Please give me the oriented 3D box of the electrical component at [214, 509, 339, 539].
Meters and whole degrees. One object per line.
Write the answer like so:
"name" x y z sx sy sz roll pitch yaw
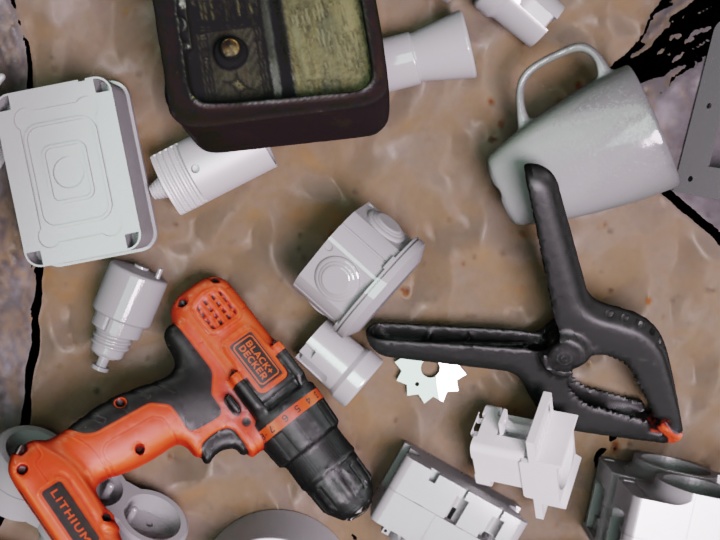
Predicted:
"electrical component" -0.057 0.219 0.709 0.108 0.060 0.108 0 94 1

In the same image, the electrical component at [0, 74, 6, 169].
"electrical component" -0.263 -0.102 0.701 0.077 0.043 0.079 38 93 -1

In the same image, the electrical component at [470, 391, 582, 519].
"electrical component" 0.106 0.118 0.694 0.064 0.042 0.081 9 136 24

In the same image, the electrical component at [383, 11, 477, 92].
"electrical component" 0.039 -0.138 0.695 0.065 0.044 0.044 -13 93 7

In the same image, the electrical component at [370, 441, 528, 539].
"electrical component" 0.055 0.163 0.708 0.089 0.050 0.055 30 93 -1

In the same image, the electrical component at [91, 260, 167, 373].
"electrical component" -0.157 0.030 0.709 0.040 0.040 0.078 23 94 0

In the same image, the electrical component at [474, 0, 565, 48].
"electrical component" 0.103 -0.171 0.693 0.046 0.040 0.040 39 93 -8

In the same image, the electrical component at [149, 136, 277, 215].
"electrical component" -0.100 -0.068 0.700 0.081 0.043 0.043 -27 93 2

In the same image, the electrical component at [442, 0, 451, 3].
"electrical component" 0.059 -0.217 0.663 0.064 0.099 0.099 34 94 -8

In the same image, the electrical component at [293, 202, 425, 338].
"electrical component" 0.000 0.000 0.685 0.051 0.080 0.080 41 93 4

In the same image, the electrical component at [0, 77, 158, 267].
"electrical component" -0.181 -0.062 0.695 0.078 0.057 0.113 -11 93 1

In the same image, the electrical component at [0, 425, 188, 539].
"electrical component" -0.189 0.168 0.713 0.138 0.052 0.073 30 115 -1

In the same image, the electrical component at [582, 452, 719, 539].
"electrical component" 0.247 0.168 0.677 0.186 0.105 0.060 12 94 0

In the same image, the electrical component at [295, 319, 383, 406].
"electrical component" -0.014 0.060 0.709 0.046 0.040 0.040 40 93 4
